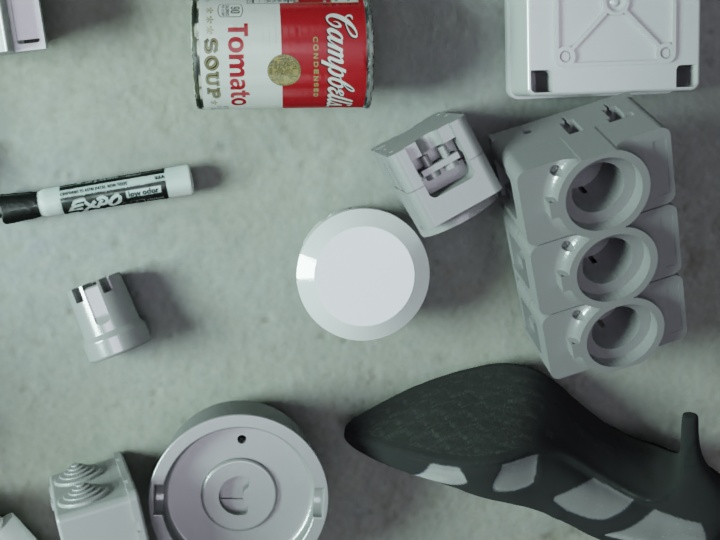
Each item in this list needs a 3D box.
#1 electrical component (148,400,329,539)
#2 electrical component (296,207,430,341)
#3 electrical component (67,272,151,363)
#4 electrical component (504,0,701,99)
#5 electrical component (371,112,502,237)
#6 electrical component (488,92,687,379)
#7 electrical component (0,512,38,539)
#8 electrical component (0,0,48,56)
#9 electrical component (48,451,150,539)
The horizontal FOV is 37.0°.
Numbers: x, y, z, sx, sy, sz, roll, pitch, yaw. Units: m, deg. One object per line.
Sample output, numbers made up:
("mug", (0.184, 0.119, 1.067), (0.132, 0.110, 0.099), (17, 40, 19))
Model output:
("electrical component", (-0.075, 0.134, 0.672), (0.108, 0.060, 0.108), (-1, 99, -6))
("electrical component", (0.000, 0.000, 0.664), (0.080, 0.051, 0.080), (-1, 99, -6))
("electrical component", (-0.155, 0.028, 0.658), (0.040, 0.040, 0.046), (-21, 95, -3))
("electrical component", (0.145, -0.160, 0.651), (0.109, 0.056, 0.108), (-3, 100, -6))
("electrical component", (0.045, -0.057, 0.640), (0.050, 0.089, 0.055), (-29, 101, -1))
("electrical component", (0.140, -0.016, 0.645), (0.089, 0.061, 0.150), (-18, 123, -3))
("electrical component", (-0.228, 0.174, 0.671), (0.043, 0.043, 0.081), (-38, 101, 1))
("electrical component", (-0.223, -0.181, 0.604), (0.079, 0.063, 0.121), (-7, 100, -5))
("electrical component", (-0.154, 0.168, 0.651), (0.048, 0.100, 0.099), (-14, 101, -17))
